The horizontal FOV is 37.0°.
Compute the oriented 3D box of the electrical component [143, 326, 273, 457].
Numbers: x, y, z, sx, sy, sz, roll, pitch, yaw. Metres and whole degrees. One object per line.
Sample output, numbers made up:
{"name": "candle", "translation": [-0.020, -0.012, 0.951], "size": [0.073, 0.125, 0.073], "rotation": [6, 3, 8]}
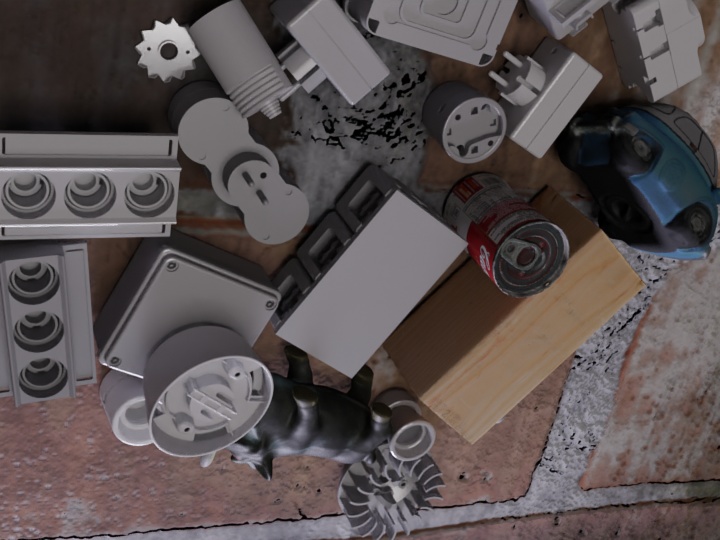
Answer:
{"name": "electrical component", "translation": [-0.116, 0.093, 0.814], "size": [0.099, 0.064, 0.099], "rotation": [-11, 122, -18]}

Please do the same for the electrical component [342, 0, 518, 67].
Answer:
{"name": "electrical component", "translation": [0.052, -0.204, 0.788], "size": [0.113, 0.057, 0.078], "rotation": [10, 114, -28]}

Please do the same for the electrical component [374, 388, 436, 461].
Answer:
{"name": "electrical component", "translation": [0.039, 0.141, 0.987], "size": [0.045, 0.055, 0.045], "rotation": [-11, 122, -18]}

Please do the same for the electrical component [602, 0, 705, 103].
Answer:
{"name": "electrical component", "translation": [0.242, -0.194, 0.881], "size": [0.056, 0.050, 0.089], "rotation": [-30, 126, -4]}

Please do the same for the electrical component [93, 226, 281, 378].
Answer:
{"name": "electrical component", "translation": [-0.137, 0.035, 0.848], "size": [0.109, 0.056, 0.108], "rotation": [24, 107, -32]}

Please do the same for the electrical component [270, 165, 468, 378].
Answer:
{"name": "electrical component", "translation": [0.000, 0.000, 0.883], "size": [0.089, 0.061, 0.150], "rotation": [34, 102, -35]}

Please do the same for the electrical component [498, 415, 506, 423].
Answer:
{"name": "electrical component", "translation": [0.116, 0.125, 1.019], "size": [0.048, 0.048, 0.062], "rotation": [-45, 132, 6]}

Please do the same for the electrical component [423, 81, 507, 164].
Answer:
{"name": "electrical component", "translation": [0.082, -0.119, 0.857], "size": [0.055, 0.047, 0.055], "rotation": [-11, 122, -18]}

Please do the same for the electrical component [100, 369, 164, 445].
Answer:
{"name": "electrical component", "translation": [-0.181, 0.110, 0.878], "size": [0.055, 0.047, 0.055], "rotation": [-11, 122, -18]}

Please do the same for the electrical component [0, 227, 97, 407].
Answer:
{"name": "electrical component", "translation": [-0.241, 0.031, 0.796], "size": [0.079, 0.063, 0.121], "rotation": [-7, 121, -19]}

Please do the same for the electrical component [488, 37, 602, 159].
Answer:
{"name": "electrical component", "translation": [0.135, -0.148, 0.864], "size": [0.076, 0.047, 0.083], "rotation": [29, 104, -32]}

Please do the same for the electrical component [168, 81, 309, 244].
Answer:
{"name": "electrical component", "translation": [-0.085, -0.071, 0.797], "size": [0.052, 0.073, 0.138], "rotation": [-36, 126, 0]}

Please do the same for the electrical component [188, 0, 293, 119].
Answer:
{"name": "electrical component", "translation": [-0.080, -0.143, 0.753], "size": [0.043, 0.043, 0.081], "rotation": [-32, 94, -3]}

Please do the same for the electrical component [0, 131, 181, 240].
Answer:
{"name": "electrical component", "translation": [-0.195, -0.065, 0.760], "size": [0.121, 0.063, 0.078], "rotation": [-2, 119, -22]}

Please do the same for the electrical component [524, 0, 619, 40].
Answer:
{"name": "electrical component", "translation": [0.180, -0.238, 0.818], "size": [0.121, 0.078, 0.063], "rotation": [-38, 149, 2]}

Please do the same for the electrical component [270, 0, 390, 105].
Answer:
{"name": "electrical component", "translation": [-0.036, -0.155, 0.785], "size": [0.076, 0.047, 0.083], "rotation": [-41, 126, 4]}
